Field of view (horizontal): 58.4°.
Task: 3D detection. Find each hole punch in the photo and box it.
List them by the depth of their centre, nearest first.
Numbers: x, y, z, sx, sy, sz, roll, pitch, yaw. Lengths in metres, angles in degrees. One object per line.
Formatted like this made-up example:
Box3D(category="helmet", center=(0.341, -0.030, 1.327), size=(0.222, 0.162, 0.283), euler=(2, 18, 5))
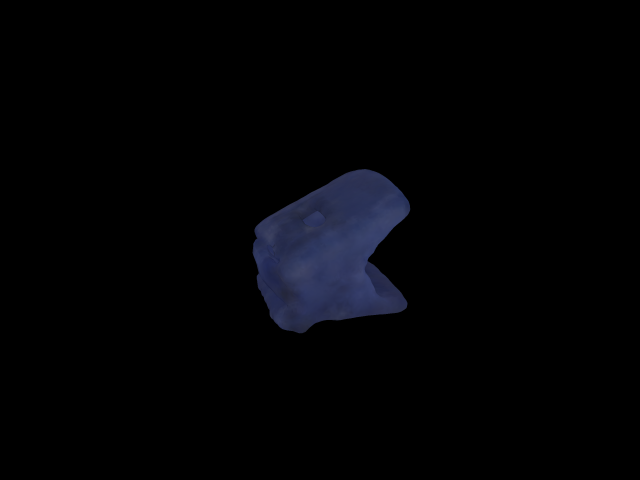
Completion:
Box3D(category="hole punch", center=(0.004, 0.001, 0.400), size=(0.101, 0.091, 0.108), euler=(-6, 19, -16))
